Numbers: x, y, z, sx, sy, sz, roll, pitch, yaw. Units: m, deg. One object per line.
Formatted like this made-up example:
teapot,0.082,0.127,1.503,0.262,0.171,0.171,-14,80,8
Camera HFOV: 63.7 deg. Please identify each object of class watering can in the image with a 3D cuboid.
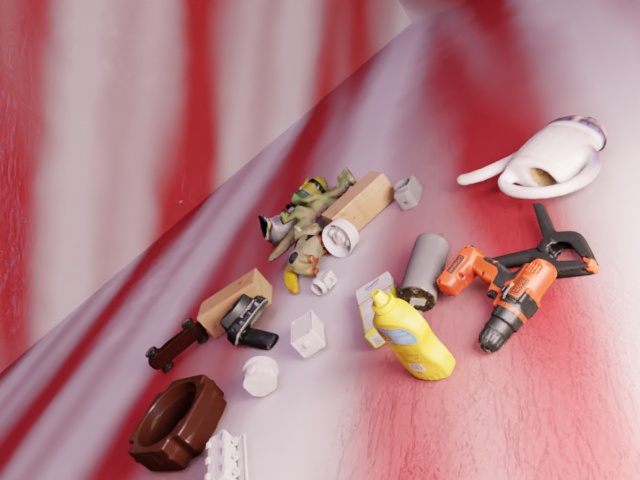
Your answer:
watering can,0.469,-0.177,1.133,0.226,0.102,0.350,-42,24,-12

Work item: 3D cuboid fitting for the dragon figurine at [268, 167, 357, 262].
dragon figurine,0.005,-0.084,1.664,0.241,0.120,0.419,-7,43,38

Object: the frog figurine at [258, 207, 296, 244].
frog figurine,-0.122,-0.051,1.809,0.160,0.123,0.137,-8,1,-24
